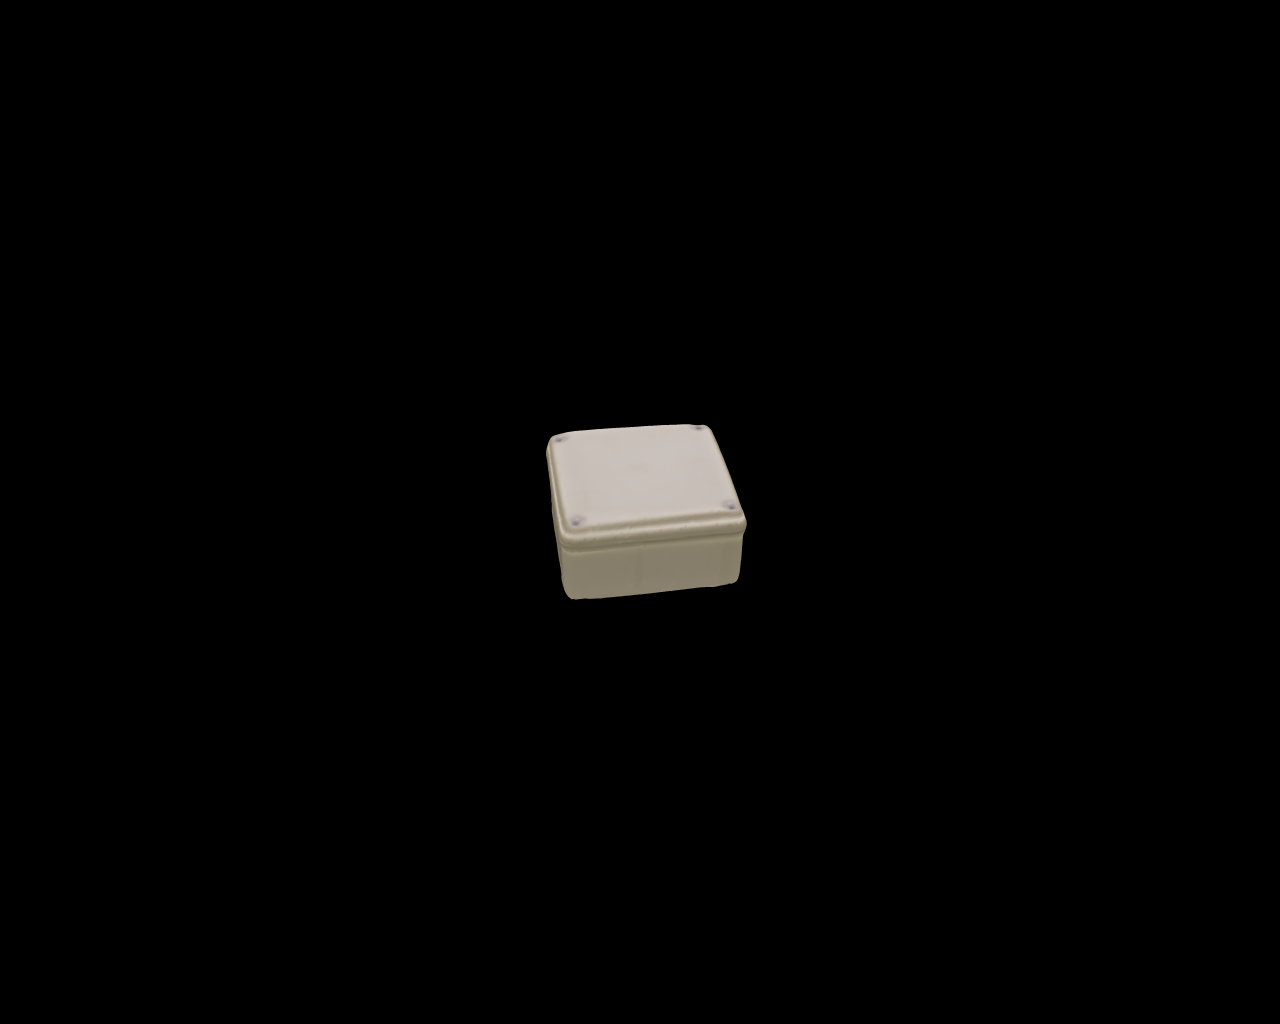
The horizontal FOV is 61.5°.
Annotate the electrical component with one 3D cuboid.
[{"bbox_3d":[0.001,-0.003,0.650,0.109,0.056,0.109,-5,36,-7],"label":"electrical component"}]
